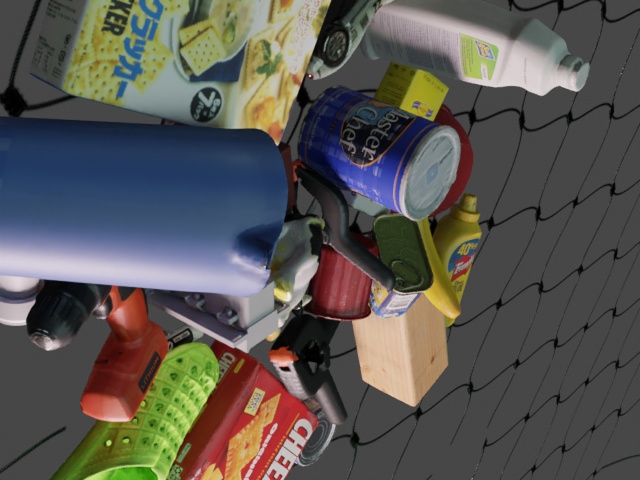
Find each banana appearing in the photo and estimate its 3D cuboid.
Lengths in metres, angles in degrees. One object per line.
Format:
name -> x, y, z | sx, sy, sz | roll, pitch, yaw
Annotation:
banana -> 0.125, -0.002, 1.282 | 0.037, 0.070, 0.198 | -16, 101, -31

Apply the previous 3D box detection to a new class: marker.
marker -> -0.163, 0.110, 1.051 | 0.120, 0.020, 0.020 | -28, 134, -45

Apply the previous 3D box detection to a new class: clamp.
clamp -> -0.005, 0.124, 1.224 | 0.209, 0.036, 0.164 | 32, 59, -66
clamp -> -0.007, 0.001, 1.137 | 0.120, 0.171, 0.039 | -27, -171, 11

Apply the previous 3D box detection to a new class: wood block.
wood block -> 0.105, 0.112, 1.400 | 0.090, 0.090, 0.206 | -46, 145, -29

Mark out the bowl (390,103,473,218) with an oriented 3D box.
bowl -> 0.146, -0.088, 1.345 | 0.161, 0.055, 0.162 | -37, 141, -38

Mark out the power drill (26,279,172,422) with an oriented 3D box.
power drill -> -0.182, 0.067, 0.903 | 0.184, 0.057, 0.188 | -66, 163, -45

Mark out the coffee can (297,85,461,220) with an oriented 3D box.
coffee can -> 0.062, -0.093, 1.123 | 0.102, 0.140, 0.103 | -37, 140, -38

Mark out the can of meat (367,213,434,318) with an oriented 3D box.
can of meat -> 0.085, 0.033, 1.256 | 0.057, 0.102, 0.084 | -6, 155, -19

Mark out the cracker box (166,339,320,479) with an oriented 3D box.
cracker box -> -0.096, 0.225, 1.190 | 0.164, 0.072, 0.213 | -57, 150, -13

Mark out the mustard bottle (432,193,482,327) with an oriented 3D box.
mustard bottle -> 0.180, 0.026, 1.482 | 0.096, 0.058, 0.192 | -10, 120, -54

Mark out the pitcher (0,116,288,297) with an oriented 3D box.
pitcher -> -0.159, -0.031, 0.791 | 0.242, 0.149, 0.145 | 4, 71, -29

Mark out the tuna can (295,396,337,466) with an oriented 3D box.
tuna can -> -0.015, 0.246, 1.369 | 0.086, 0.034, 0.086 | -36, 140, -38

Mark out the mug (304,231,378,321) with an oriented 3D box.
mug -> 0.024, 0.034, 1.223 | 0.117, 0.093, 0.081 | -33, 136, -66

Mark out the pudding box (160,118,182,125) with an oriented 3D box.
pudding box -> -0.092, -0.125, 0.964 | 0.089, 0.039, 0.113 | 9, 106, -58

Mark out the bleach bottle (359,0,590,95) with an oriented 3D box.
bleach bottle -> 0.152, -0.197, 1.073 | 0.068, 0.251, 0.102 | -50, 147, -21

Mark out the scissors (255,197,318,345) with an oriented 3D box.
scissors -> -0.049, 0.022, 1.164 | 0.096, 0.016, 0.202 | 4, 109, -58

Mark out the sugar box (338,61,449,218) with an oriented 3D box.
sugar box -> 0.080, -0.114, 1.232 | 0.093, 0.048, 0.176 | 17, 97, -60

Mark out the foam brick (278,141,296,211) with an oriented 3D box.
foam brick -> -0.062, -0.060, 1.045 | 0.051, 0.053, 0.078 | -41, 144, -33
